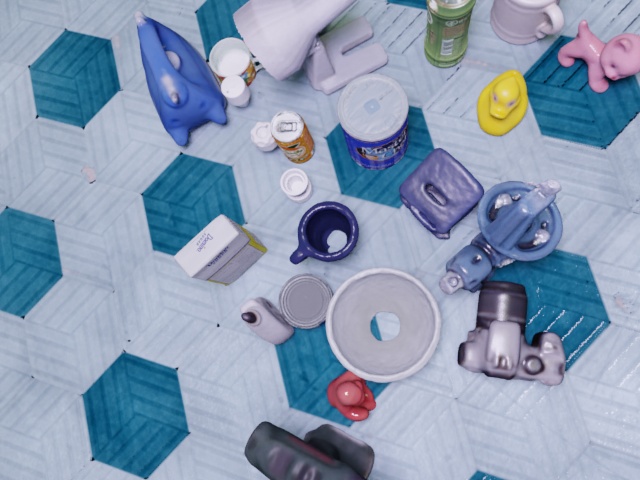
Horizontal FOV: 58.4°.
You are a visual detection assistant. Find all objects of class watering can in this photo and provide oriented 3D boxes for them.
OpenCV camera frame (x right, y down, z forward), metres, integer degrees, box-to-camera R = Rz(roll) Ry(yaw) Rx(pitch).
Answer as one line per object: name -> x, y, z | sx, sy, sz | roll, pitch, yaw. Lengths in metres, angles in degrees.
watering can -> 0.313, -0.393, 0.861 | 0.172, 0.194, 0.101 | 41, 88, 13

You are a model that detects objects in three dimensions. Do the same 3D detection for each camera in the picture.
camera -> 0.275, 0.130, 0.817 | 0.143, 0.101, 0.137 | 7, 81, 10

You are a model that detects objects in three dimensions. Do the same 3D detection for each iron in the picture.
iron -> -0.258, -0.296, 0.954 | 0.118, 0.141, 0.258 | -29, 77, 2

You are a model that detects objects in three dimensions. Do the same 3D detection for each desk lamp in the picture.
desk lamp -> -0.010, -0.319, 0.885 | 0.203, 0.214, 0.118 | -27, 77, 3

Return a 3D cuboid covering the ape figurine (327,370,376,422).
ape figurine -> 0.045, 0.226, 0.838 | 0.076, 0.092, 0.078 | 11, 81, 11

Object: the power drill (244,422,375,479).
power drill -> 0.018, 0.312, 0.766 | 0.229, 0.208, 0.076 | 23, 84, 12

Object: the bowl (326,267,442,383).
bowl -> 0.095, 0.127, 0.858 | 0.167, 0.075, 0.167 | -1, 79, 8

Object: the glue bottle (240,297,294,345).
glue bottle -> -0.086, 0.115, 0.836 | 0.037, 0.173, 0.078 | -41, 76, -1

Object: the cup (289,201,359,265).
cup -> 0.008, 0.003, 0.883 | 0.118, 0.095, 0.091 | -40, 76, 0

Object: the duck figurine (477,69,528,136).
duck figurine -> 0.287, -0.223, 0.889 | 0.077, 0.086, 0.105 | 23, 84, 12

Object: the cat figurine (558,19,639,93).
cat figurine -> 0.436, -0.285, 0.862 | 0.127, 0.118, 0.067 | 44, 88, 13

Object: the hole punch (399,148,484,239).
hole punch -> 0.183, -0.069, 0.873 | 0.101, 0.091, 0.108 | -43, 77, -1

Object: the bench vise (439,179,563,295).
bench vise -> 0.259, 0.001, 0.783 | 0.121, 0.220, 0.207 | 29, 85, 13
